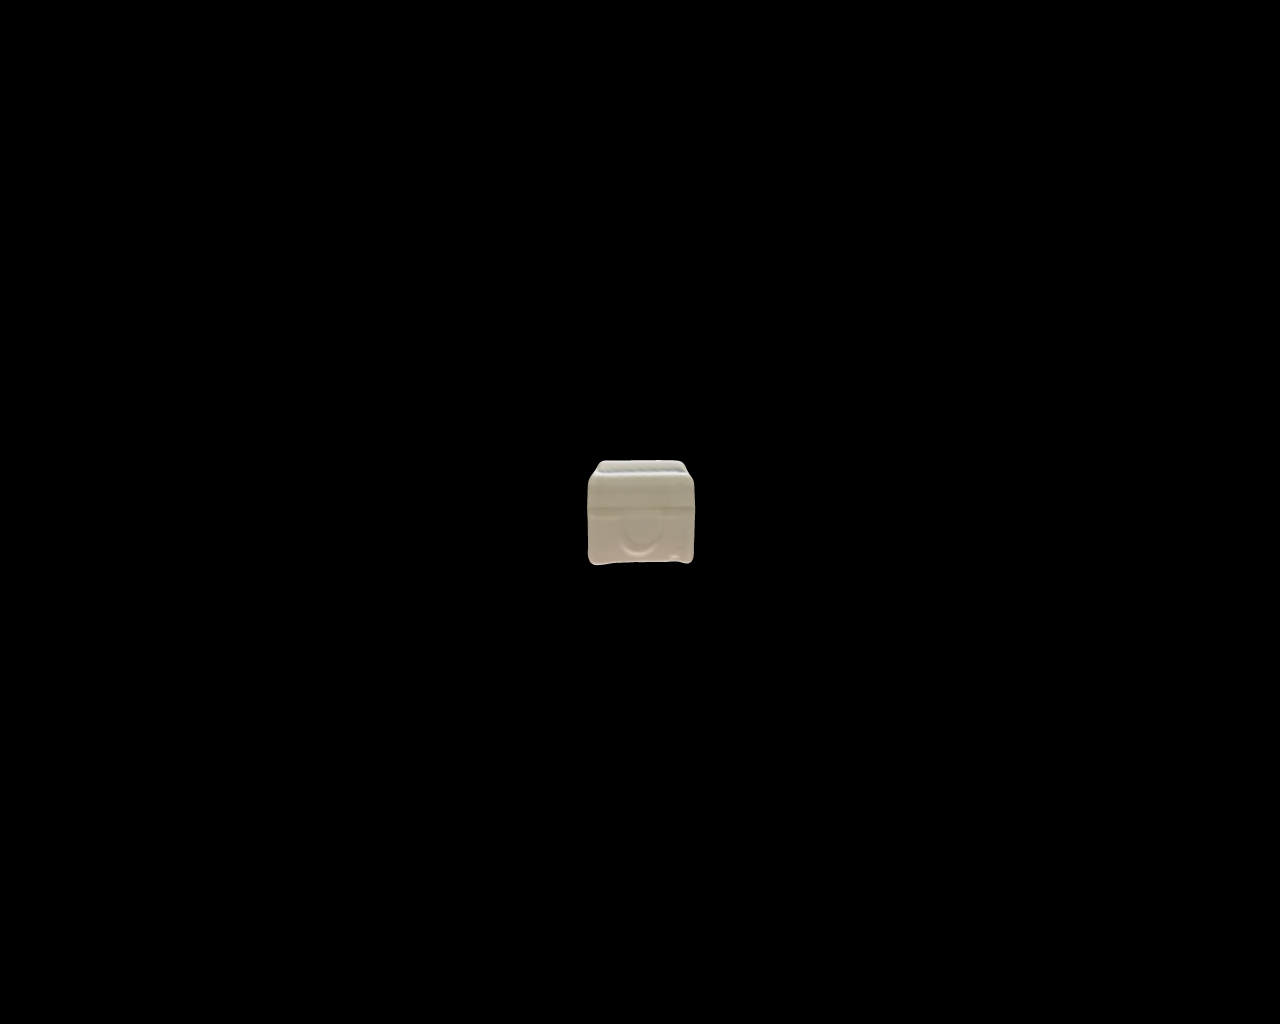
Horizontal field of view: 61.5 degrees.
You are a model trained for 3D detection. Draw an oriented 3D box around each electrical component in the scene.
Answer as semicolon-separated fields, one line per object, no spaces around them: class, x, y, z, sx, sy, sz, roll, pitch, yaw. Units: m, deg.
electrical component;0.001;-0.003;0.650;0.062;0.061;0.096;0;5;0
